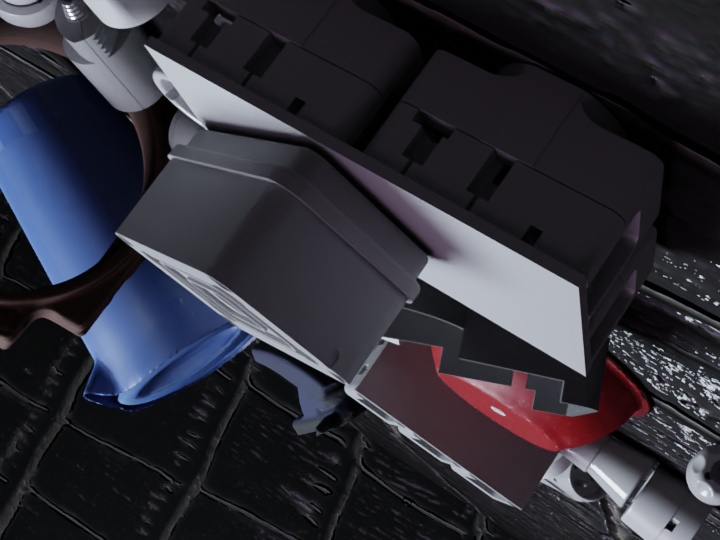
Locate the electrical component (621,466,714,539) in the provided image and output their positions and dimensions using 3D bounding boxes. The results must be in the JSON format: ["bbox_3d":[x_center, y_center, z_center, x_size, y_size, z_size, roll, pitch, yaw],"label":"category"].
[{"bbox_3d":[0.227,0.179,0.798,0.047,0.055,0.055,36,170,17],"label":"electrical component"}]

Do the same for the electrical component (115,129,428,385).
[{"bbox_3d":[-0.037,-0.009,0.427,0.078,0.057,0.113,41,168,-31],"label":"electrical component"}]

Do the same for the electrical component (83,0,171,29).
[{"bbox_3d":[-0.099,-0.135,0.441,0.079,0.044,0.077,29,168,32],"label":"electrical component"}]

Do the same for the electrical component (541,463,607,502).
[{"bbox_3d":[0.168,0.158,0.919,0.079,0.043,0.077,37,170,-12],"label":"electrical component"}]

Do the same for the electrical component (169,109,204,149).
[{"bbox_3d":[-0.082,-0.076,0.648,0.055,0.045,0.045,30,169,27],"label":"electrical component"}]

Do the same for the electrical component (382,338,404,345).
[{"bbox_3d":[0.000,0.000,0.681,0.079,0.063,0.121,40,169,-24],"label":"electrical component"}]

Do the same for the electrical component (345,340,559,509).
[{"bbox_3d":[0.075,0.096,0.799,0.150,0.089,0.062,36,170,-6],"label":"electrical component"}]

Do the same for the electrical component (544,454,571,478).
[{"bbox_3d":[0.108,0.113,0.877,0.138,0.052,0.073,30,168,29],"label":"electrical component"}]

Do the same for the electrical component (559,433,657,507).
[{"bbox_3d":[0.181,0.139,0.801,0.065,0.044,0.044,37,171,20],"label":"electrical component"}]

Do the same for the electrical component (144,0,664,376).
[{"bbox_3d":[0.022,-0.045,0.419,0.186,0.060,0.105,31,169,22],"label":"electrical component"}]

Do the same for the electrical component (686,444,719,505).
[{"bbox_3d":[0.214,0.124,0.647,0.035,0.035,0.061,32,172,15],"label":"electrical component"}]

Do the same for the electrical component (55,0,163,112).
[{"bbox_3d":[-0.145,-0.130,0.612,0.043,0.043,0.081,30,168,27],"label":"electrical component"}]

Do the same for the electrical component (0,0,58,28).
[{"bbox_3d":[-0.188,-0.163,0.594,0.045,0.045,0.055,35,170,1],"label":"electrical component"}]

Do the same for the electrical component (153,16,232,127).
[{"bbox_3d":[-0.064,-0.094,0.505,0.055,0.047,0.055,34,170,7],"label":"electrical component"}]
